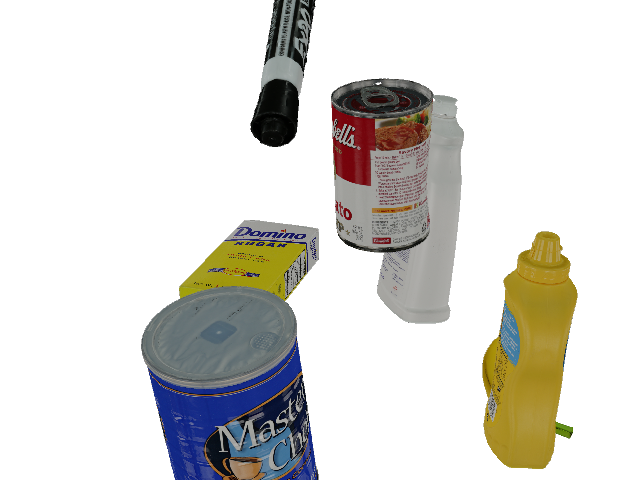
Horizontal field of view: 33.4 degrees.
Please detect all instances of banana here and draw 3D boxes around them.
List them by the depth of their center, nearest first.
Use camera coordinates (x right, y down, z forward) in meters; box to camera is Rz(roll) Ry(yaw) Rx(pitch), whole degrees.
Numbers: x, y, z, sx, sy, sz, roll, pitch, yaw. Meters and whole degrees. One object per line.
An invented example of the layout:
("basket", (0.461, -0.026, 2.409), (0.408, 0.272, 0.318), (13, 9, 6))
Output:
("banana", (0.212, 0.158, 1.178), (0.069, 0.037, 0.198), (11, 26, -14))

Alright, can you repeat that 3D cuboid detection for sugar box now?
("sugar box", (-0.071, 0.032, 1.136), (0.093, 0.048, 0.176), (7, 28, 16))

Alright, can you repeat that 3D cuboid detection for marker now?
("marker", (-0.014, -0.085, 0.462), (0.020, 0.121, 0.020), (3, -42, 3))

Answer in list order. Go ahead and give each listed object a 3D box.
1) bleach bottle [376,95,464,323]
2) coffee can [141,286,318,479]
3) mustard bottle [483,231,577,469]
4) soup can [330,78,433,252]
("bleach bottle", (0.124, -0.038, 1.220), (0.068, 0.251, 0.103), (0, 22, -23))
("coffee can", (-0.059, 0.117, 0.733), (0.103, 0.140, 0.103), (-5, 32, 3))
("mustard bottle", (0.173, 0.083, 0.872), (0.058, 0.192, 0.096), (3, 24, 2))
("soup can", (0.043, -0.051, 0.728), (0.068, 0.102, 0.068), (-2, 28, 1))
